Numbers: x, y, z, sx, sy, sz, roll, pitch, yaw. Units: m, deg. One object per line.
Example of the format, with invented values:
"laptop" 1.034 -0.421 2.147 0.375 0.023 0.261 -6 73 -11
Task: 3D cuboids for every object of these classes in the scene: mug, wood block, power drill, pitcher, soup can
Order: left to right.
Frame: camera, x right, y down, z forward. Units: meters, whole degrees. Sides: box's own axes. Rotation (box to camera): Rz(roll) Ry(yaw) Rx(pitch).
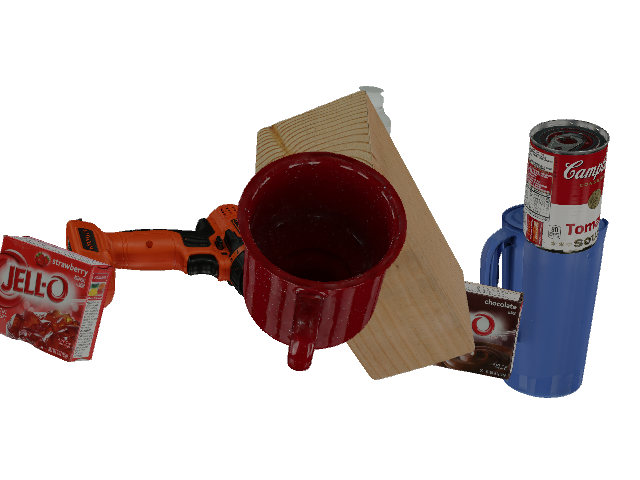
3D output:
"power drill" -0.125 0.025 0.948 0.187 0.057 0.185 -3 24 -20
"mug" -0.004 0.020 0.605 0.093 0.117 0.081 7 -35 -2
"wood block" 0.037 0.003 0.804 0.090 0.091 0.206 -19 -48 17
"pitcher" 0.289 0.080 1.398 0.149 0.243 0.144 6 20 16
"soup can" 0.217 -0.048 0.949 0.068 0.102 0.068 -2 30 1

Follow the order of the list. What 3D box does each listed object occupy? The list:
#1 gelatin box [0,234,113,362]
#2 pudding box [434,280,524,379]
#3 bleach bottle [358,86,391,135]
"gelatin box" -0.203 0.042 0.789 0.089 0.073 0.030 17 6 25
"pudding box" 0.152 0.089 1.123 0.113 0.090 0.039 9 21 12
"bleach bottle" 0.046 -0.050 1.231 0.068 0.251 0.103 -1 22 -20
